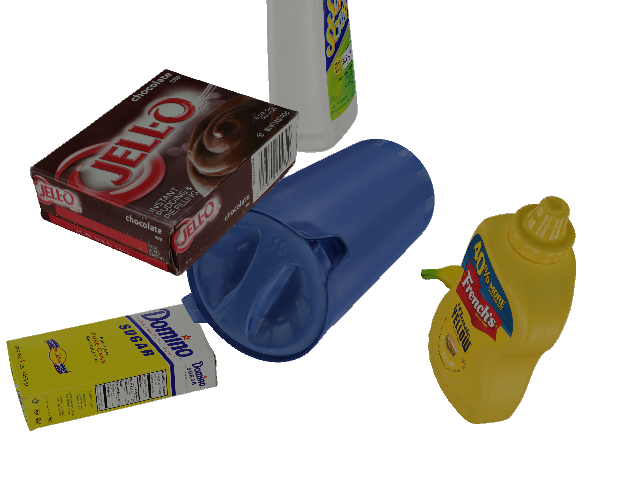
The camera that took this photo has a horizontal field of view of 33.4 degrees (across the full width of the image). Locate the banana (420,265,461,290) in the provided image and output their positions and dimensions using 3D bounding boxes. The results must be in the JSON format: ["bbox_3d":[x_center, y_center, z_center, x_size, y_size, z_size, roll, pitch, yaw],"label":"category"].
[{"bbox_3d":[0.148,0.077,1.066,0.070,0.037,0.198,-29,26,13],"label":"banana"}]

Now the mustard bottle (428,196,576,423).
[{"bbox_3d":[0.127,0.039,0.725,0.058,0.096,0.192,-3,-38,-16],"label":"mustard bottle"}]

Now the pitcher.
[{"bbox_3d":[-0.004,-0.002,0.931,0.149,0.145,0.242,23,31,21],"label":"pitcher"}]

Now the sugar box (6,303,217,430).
[{"bbox_3d":[-0.193,0.113,0.988,0.176,0.048,0.093,-14,35,-18],"label":"sugar box"}]

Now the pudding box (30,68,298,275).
[{"bbox_3d":[-0.077,-0.039,0.551,0.090,0.039,0.113,21,43,24],"label":"pudding box"}]

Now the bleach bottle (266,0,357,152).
[{"bbox_3d":[-0.013,-0.210,0.921,0.068,0.251,0.102,8,33,20],"label":"bleach bottle"}]
